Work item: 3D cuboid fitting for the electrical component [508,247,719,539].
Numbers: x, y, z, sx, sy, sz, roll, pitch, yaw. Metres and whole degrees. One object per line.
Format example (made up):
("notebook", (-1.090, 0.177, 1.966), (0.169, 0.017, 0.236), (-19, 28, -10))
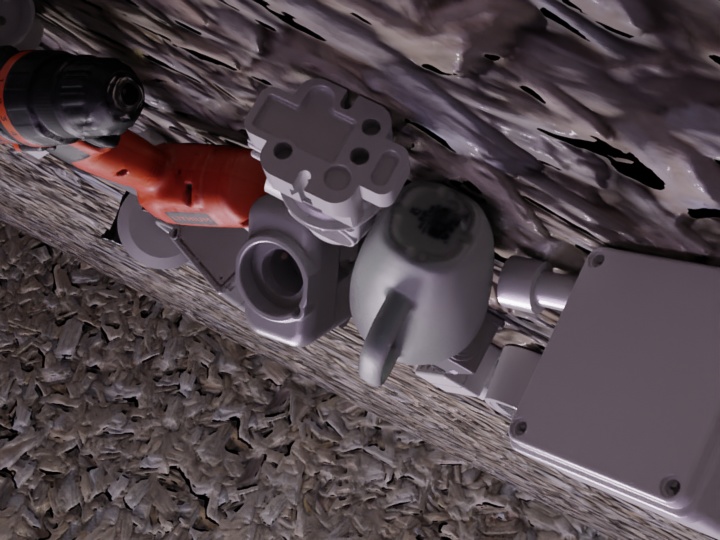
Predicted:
("electrical component", (0.138, 0.053, 0.488), (0.056, 0.108, 0.109), (32, 170, -34))

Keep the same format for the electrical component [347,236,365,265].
("electrical component", (-0.036, -0.008, 0.747), (0.077, 0.079, 0.044), (20, -172, 41))

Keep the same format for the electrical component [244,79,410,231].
("electrical component", (-0.014, -0.052, 0.523), (0.078, 0.058, 0.057), (26, 167, 11))

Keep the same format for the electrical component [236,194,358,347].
("electrical component", (-0.040, -0.003, 0.683), (0.054, 0.095, 0.059), (17, -154, 26))

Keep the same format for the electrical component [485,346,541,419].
("electrical component", (0.156, 0.115, 0.899), (0.108, 0.060, 0.108), (27, 170, 5))

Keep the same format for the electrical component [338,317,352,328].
("electrical component", (-0.034, 0.011, 0.910), (0.057, 0.058, 0.078), (20, 168, 27))

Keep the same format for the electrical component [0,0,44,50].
("electrical component", (-0.219, -0.145, 0.647), (0.077, 0.044, 0.079), (18, 166, 46))

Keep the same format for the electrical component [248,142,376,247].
("electrical component", (-0.027, -0.051, 0.603), (0.079, 0.044, 0.077), (28, 170, 4))

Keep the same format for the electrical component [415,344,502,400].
("electrical component", (0.103, 0.092, 0.971), (0.076, 0.047, 0.083), (31, 170, -12))

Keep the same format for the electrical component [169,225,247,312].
("electrical component", (-0.104, -0.020, 0.878), (0.096, 0.062, 0.061), (46, -179, 32))

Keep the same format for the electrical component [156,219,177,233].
("electrical component", (-0.144, -0.049, 0.930), (0.055, 0.047, 0.055), (28, 170, 5))

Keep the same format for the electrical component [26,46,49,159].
("electrical component", (-0.234, -0.120, 0.774), (0.062, 0.061, 0.096), (33, 170, -23))

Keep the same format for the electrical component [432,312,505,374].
("electrical component", (0.054, 0.043, 0.846), (0.100, 0.048, 0.100), (30, 170, -7))

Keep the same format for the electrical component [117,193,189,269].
("electrical component", (-0.179, -0.041, 0.980), (0.080, 0.080, 0.051), (30, 176, -7))

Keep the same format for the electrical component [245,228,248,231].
("electrical component", (-0.067, -0.038, 0.797), (0.044, 0.044, 0.065), (17, 160, 50))

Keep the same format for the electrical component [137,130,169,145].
("electrical component", (-0.151, -0.081, 0.825), (0.035, 0.035, 0.061), (22, 171, 35))
